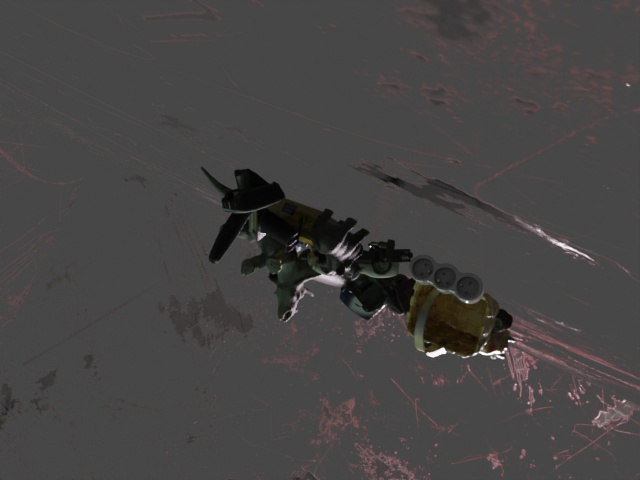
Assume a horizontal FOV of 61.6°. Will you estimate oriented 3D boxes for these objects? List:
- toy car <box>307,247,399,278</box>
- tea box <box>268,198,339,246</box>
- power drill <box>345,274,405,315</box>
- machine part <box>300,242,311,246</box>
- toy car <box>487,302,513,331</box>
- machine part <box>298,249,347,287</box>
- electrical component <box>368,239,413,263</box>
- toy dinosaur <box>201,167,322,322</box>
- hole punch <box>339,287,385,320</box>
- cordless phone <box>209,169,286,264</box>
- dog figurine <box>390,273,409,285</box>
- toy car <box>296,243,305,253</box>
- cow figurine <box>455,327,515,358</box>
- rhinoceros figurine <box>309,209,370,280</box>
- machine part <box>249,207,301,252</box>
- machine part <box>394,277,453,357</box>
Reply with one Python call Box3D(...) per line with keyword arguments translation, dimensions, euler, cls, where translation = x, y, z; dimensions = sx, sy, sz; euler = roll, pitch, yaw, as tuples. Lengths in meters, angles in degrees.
Box3D(translation=(0.072, 0.048, 1.168), dimensions=(0.202, 0.056, 0.074), euler=(1, -159, -8), cls="toy car")
Box3D(translation=(-0.044, -0.037, 1.137), dimensions=(0.170, 0.068, 0.098), euler=(23, 176, 38), cls="tea box")
Box3D(translation=(0.143, 0.121, 1.388), dimensions=(0.232, 0.086, 0.207), euler=(51, -162, 3), cls="power drill")
Box3D(translation=(-0.003, -0.004, 1.399), dimensions=(0.179, 0.056, 0.179), euler=(23, 175, 2), cls="machine part")
Box3D(translation=(0.369, 0.160, 1.307), dimensions=(0.202, 0.053, 0.089), euler=(25, -163, 24), cls="toy car")
Box3D(translation=(0.014, 0.077, 1.444), dimensions=(0.079, 0.079, 0.243), euler=(22, 179, 38), cls="machine part")
Box3D(translation=(0.134, 0.022, 1.038), dimensions=(0.078, 0.045, 0.102), euler=(-4, 177, 1), cls="electrical component")
Box3D(translation=(-0.127, -0.013, 1.279), dimensions=(0.192, 0.131, 0.405), euler=(-6, -114, -60), cls="toy dinosaur")
Box3D(translation=(0.126, 0.159, 1.537), dimensions=(0.116, 0.092, 0.142), euler=(20, 139, -18), cls="hole punch")
Box3D(translation=(-0.153, -0.035, 1.001), dimensions=(0.088, 0.184, 0.147), euler=(31, 174, -22), cls="cordless phone")
Box3D(translation=(0.176, 0.107, 1.605), dimensions=(0.191, 0.121, 0.172), euler=(10, 175, 13), cls="dog figurine")
Box3D(translation=(-0.085, 0.000, 1.612), dimensions=(0.109, 0.103, 0.162), euler=(25, 178, -14), cls="toy car")
Box3D(translation=(0.410, 0.226, 1.364), dimensions=(0.127, 0.085, 0.195), euler=(19, -159, -2), cls="cow figurine")
Box3D(translation=(0.041, 0.017, 1.034), dimensions=(0.073, 0.112, 0.190), euler=(21, 166, 26), cls="rhinoceros figurine")
Box3D(translation=(-0.097, -0.024, 1.083), dimensions=(0.139, 0.084, 0.039), euler=(27, -147, 34), cls="machine part")
Box3D(translation=(0.286, 0.200, 1.423), dimensions=(0.201, 0.087, 0.201), euler=(32, -147, -64), cls="machine part")
